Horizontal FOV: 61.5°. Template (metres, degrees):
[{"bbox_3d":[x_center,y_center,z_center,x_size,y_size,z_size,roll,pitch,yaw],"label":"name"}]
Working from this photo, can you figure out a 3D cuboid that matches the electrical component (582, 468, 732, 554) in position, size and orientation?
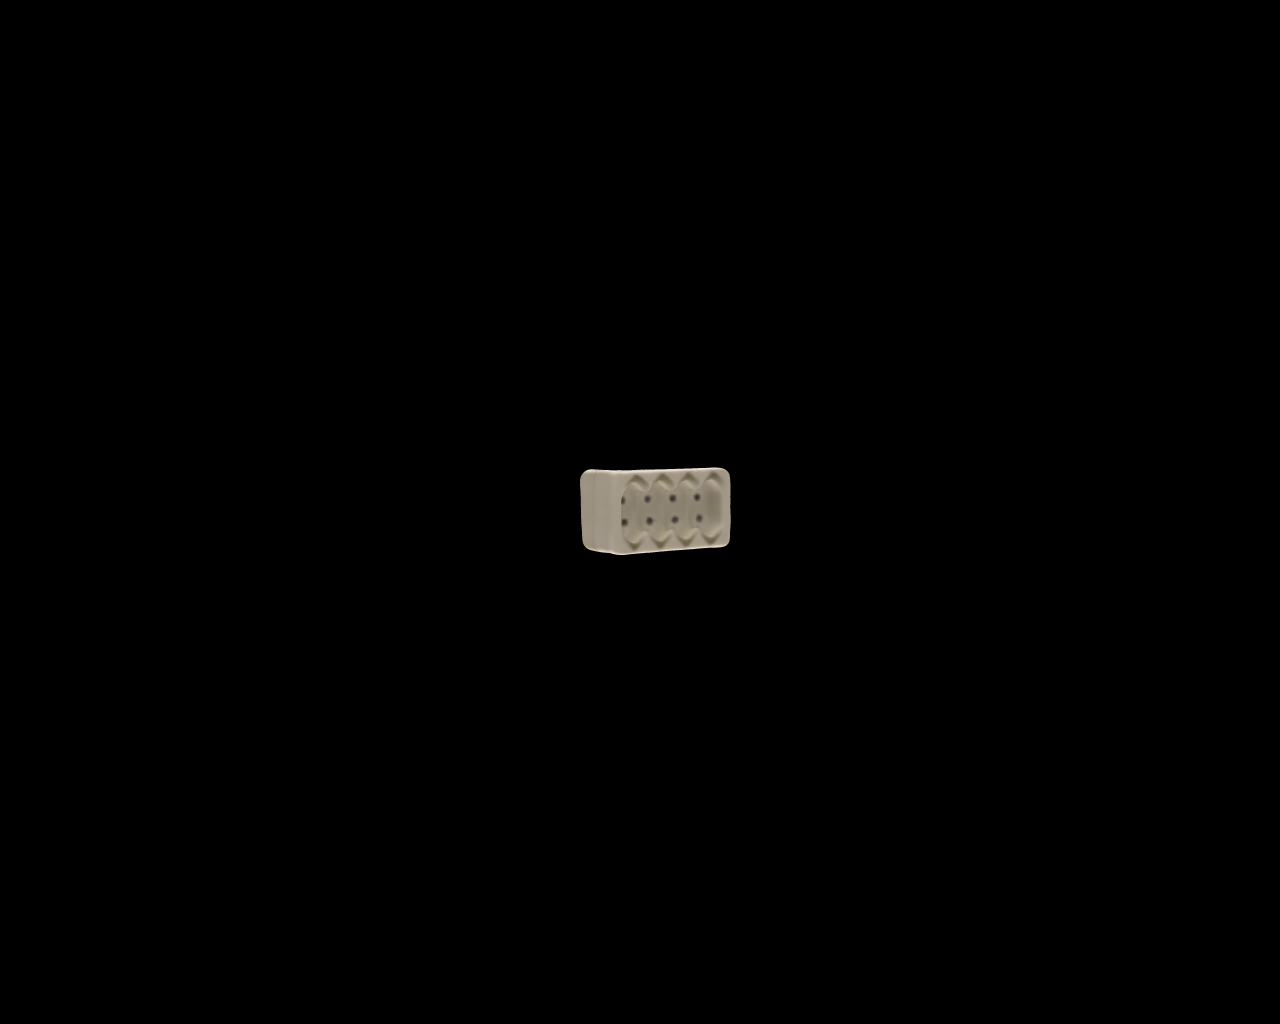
[{"bbox_3d":[0.001,-0.003,0.650,0.083,0.047,0.075,-2,4,-31],"label":"electrical component"}]
